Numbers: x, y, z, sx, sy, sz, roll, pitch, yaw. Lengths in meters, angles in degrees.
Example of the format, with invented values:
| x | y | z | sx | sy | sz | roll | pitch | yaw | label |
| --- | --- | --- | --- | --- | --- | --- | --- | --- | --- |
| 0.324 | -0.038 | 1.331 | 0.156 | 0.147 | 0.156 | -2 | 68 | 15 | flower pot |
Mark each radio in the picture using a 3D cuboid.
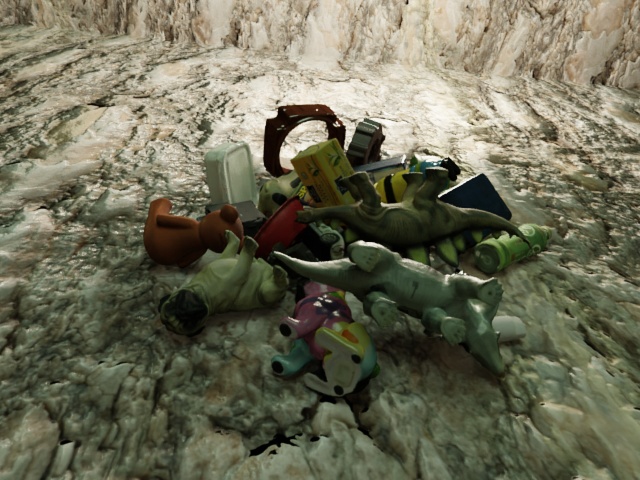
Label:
| x | y | z | sx | sy | sz | roll | pitch | yaw | label |
| --- | --- | --- | --- | --- | --- | --- | --- | --- | --- |
| 0.328 | -0.057 | 1.200 | 0.229 | 0.073 | 0.131 | -27 | 81 | -42 | radio |

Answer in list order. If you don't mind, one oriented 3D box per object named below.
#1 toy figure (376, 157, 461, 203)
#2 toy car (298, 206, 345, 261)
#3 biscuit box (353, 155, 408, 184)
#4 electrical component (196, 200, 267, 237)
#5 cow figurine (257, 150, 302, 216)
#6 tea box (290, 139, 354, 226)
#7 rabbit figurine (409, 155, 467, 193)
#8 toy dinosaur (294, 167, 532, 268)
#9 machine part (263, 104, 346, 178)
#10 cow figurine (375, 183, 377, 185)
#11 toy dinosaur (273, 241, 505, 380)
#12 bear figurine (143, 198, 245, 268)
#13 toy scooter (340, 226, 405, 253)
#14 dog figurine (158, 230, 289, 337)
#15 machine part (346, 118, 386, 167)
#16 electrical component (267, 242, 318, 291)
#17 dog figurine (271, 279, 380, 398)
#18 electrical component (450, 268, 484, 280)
| x | y | z | sx | sy | sz | roll | pitch | yaw | label |
| --- | --- | --- | --- | --- | --- | --- | --- | --- | --- |
| 0.199 | -0.117 | 1.122 | 0.082 | 0.180 | 0.089 | -6 | 70 | -54 | toy figure |
| -0.002 | -0.003 | 1.102 | 0.056 | 0.073 | 0.202 | -10 | 33 | -25 | toy car |
| 0.117 | -0.151 | 1.323 | 0.203 | 0.059 | 0.063 | -10 | 25 | 20 | biscuit box |
| -0.188 | -0.033 | 1.130 | 0.134 | 0.058 | 0.115 | -13 | 30 | -24 | electrical component |
| -0.063 | -0.130 | 1.260 | 0.086 | 0.127 | 0.195 | 28 | 39 | 28 | cow figurine |
| 0.024 | -0.114 | 1.102 | 0.068 | 0.169 | 0.098 | -42 | 20 | -28 | tea box |
| 0.299 | -0.114 | 1.345 | 0.159 | 0.121 | 0.170 | 4 | 47 | -18 | rabbit figurine |
| 0.187 | -0.035 | 1.019 | 0.472 | 0.198 | 0.105 | -3 | 3 | -8 | toy dinosaur |
| -0.039 | -0.241 | 1.384 | 0.201 | 0.201 | 0.087 | -8 | 37 | -24 | machine part |
| 0.101 | -0.096 | 1.247 | 0.168 | 0.098 | 0.068 | -2 | 59 | 20 | cow figurine |
| 0.125 | 0.076 | 0.815 | 0.405 | 0.131 | 0.192 | 24 | -5 | -4 | toy dinosaur |
| -0.227 | -0.022 | 1.008 | 0.196 | 0.120 | 0.132 | -16 | 33 | 10 | bear figurine |
| 0.106 | -0.008 | 1.132 | 0.184 | 0.075 | 0.135 | 18 | 31 | 26 | toy scooter |
| -0.155 | 0.102 | 0.900 | 0.190 | 0.172 | 0.121 | -52 | 22 | -17 | dog figurine |
| 0.118 | -0.229 | 1.419 | 0.056 | 0.179 | 0.179 | 20 | 32 | 17 | machine part |
| -0.048 | 0.049 | 0.979 | 0.078 | 0.102 | 0.045 | -17 | 25 | 40 | electrical component |
| 0.027 | 0.129 | 0.850 | 0.192 | 0.108 | 0.219 | 17 | 29 | 20 | dog figurine |
| 0.253 | 0.101 | 0.991 | 0.075 | 0.047 | 0.119 | 24 | 35 | 30 | electrical component |
